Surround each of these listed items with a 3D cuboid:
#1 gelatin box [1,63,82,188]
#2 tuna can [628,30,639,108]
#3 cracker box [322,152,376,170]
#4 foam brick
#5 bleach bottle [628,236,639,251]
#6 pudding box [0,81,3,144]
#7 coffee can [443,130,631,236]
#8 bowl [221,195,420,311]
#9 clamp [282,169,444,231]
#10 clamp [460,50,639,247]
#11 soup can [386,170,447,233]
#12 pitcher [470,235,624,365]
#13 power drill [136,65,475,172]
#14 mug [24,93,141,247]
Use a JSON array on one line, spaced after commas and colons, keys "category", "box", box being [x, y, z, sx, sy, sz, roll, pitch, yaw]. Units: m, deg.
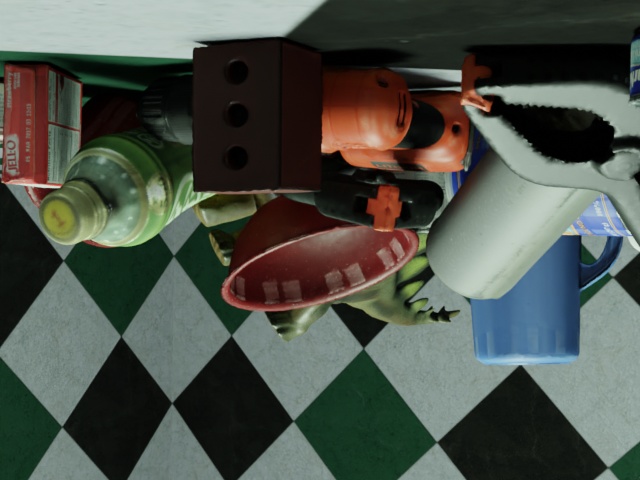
[{"category": "gelatin box", "box": [-0.176, -0.070, 0.677, 0.030, 0.073, 0.089, 2, -178, 1]}, {"category": "tuna can", "box": [0.186, -0.079, 0.489, 0.086, 0.034, 0.086, 1, -178, 0]}, {"category": "cracker box", "box": [0.038, -0.083, 1.174, 0.164, 0.072, 0.213, 0, 180, 11]}, {"category": "foam brick", "box": [-0.032, -0.063, 0.562, 0.053, 0.078, 0.051, 0, 180, 26]}, {"category": "bleach bottle", "box": [0.301, 0.007, 0.781, 0.102, 0.068, 0.251, 6, -170, -23]}, {"category": "pudding box", "box": [-0.248, -0.090, 0.741, 0.113, 0.039, 0.090, -1, -178, -38]}, {"category": "coffee can", "box": [0.181, -0.054, 0.820, 0.141, 0.103, 0.102, 2, -178, 39]}, {"category": "bowl", "box": [-0.006, 0.001, 0.846, 0.162, 0.055, 0.162, -14, 158, -6]}, {"category": "clamp", "box": [0.024, -0.030, 0.714, 0.120, 0.039, 0.171, 1, -176, 5]}, {"category": "clamp", "box": [0.175, -0.058, 0.580, 0.209, 0.036, 0.165, 23, 140, -21]}, {"category": "soup can", "box": [0.089, -0.057, 0.882, 0.068, 0.102, 0.068, 1, -179, 0]}, {"category": "pitcher", "box": [0.224, 0.008, 1.116, 0.144, 0.243, 0.149, 2, 174, -28]}, {"category": "power drill", "box": [0.003, -0.076, 0.682, 0.185, 0.057, 0.187, 6, -175, 32]}, {"category": "mug", "box": [-0.172, -0.057, 0.804, 0.117, 0.093, 0.081, 8, -131, 28]}]
